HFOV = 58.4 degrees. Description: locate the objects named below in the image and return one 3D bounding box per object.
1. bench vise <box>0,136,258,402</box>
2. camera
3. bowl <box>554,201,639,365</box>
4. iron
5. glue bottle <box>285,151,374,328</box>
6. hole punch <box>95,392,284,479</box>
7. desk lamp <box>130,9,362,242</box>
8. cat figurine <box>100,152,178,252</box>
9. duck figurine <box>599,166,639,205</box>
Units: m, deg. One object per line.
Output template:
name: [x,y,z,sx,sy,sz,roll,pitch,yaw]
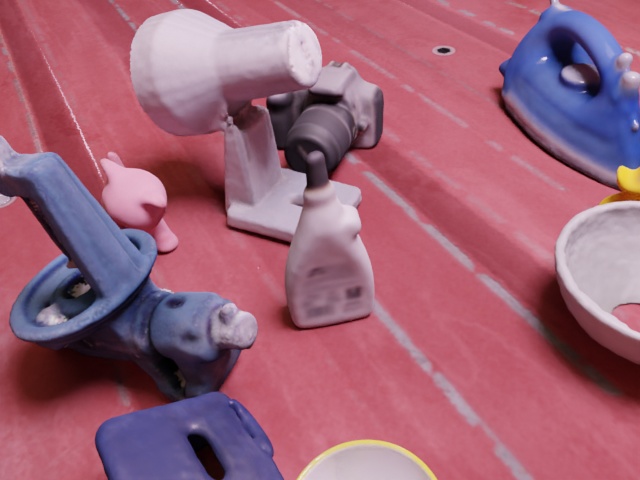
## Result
bench vise: [-0.147,0.019,0.429,0.207,0.220,0.121,-1,43,5]
camera: [-0.007,-0.145,0.683,0.143,0.101,0.137,11,45,17]
bowl: [0.271,0.046,0.464,0.167,0.075,0.167,-3,42,3]
iron: [0.309,-0.185,0.664,0.118,0.142,0.258,-11,43,-6]
glue bottle: [0.004,0.002,0.467,0.078,0.173,0.037,-9,42,-4]
hole punch: [-0.079,0.151,0.373,0.101,0.091,0.108,-28,47,-23]
desk lamp: [-0.068,-0.119,0.577,0.202,0.214,0.118,15,46,21]
cat figurine: [-0.190,-0.042,0.575,0.067,0.118,0.127,-22,45,-17]
duck figurine: [0.326,-0.040,0.544,0.104,0.086,0.078,16,47,22]
